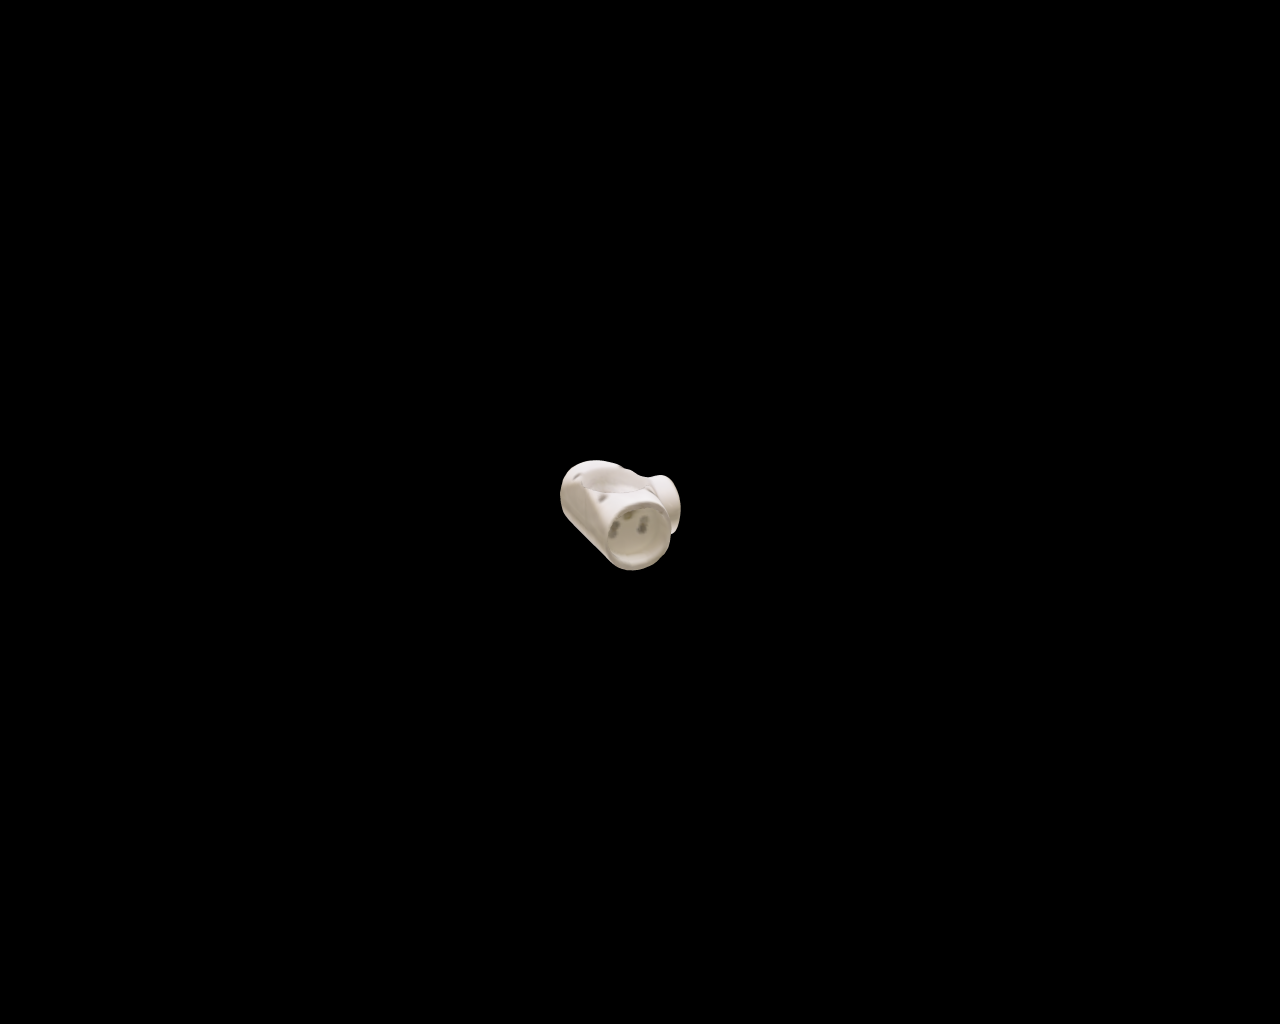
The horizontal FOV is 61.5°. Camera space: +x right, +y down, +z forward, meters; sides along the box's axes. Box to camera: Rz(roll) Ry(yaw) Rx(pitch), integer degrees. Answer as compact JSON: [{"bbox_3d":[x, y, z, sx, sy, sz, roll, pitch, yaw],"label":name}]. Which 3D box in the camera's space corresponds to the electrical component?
[{"bbox_3d":[0.001,-0.003,0.650,0.079,0.044,0.077,-10,24,-22],"label":"electrical component"}]
